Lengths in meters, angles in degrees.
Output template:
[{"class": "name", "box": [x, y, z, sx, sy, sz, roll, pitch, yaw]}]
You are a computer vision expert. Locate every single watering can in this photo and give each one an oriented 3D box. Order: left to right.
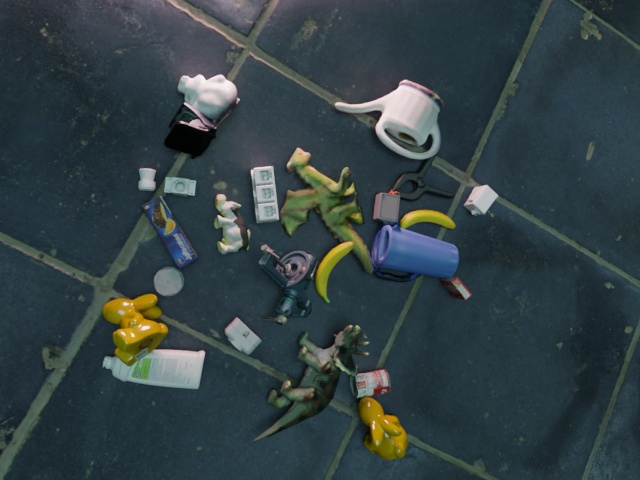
[{"class": "watering can", "box": [0.235, -0.393, 1.577, 0.346, 0.103, 0.226, 30, 78, -9]}]

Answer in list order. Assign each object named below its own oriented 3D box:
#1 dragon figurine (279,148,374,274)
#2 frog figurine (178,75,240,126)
[{"class": "dragon figurine", "box": [0.005, -0.076, 1.509, 0.242, 0.122, 0.410, -12, 91, 3]}, {"class": "frog figurine", "box": [-0.315, -0.408, 1.440, 0.158, 0.124, 0.137, 40, 97, -19]}]
